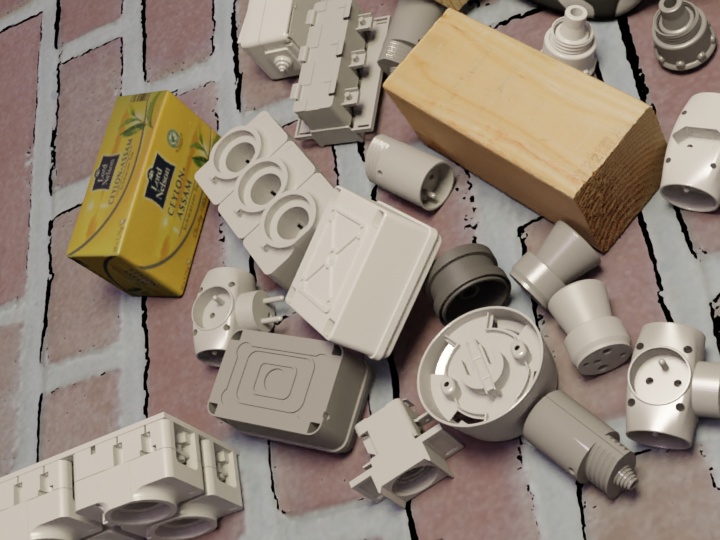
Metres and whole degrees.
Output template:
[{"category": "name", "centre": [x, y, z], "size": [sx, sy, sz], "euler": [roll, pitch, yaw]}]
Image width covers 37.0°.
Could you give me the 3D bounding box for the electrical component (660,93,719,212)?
[{"category": "electrical component", "centre": [0.267, -0.083, 0.778], "size": [0.079, 0.043, 0.077], "euler": [12, 72, 33]}]

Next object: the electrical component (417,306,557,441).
[{"category": "electrical component", "centre": [0.093, 0.075, 0.782], "size": [0.099, 0.064, 0.099], "euler": [-13, 60, 24]}]

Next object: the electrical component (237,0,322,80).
[{"category": "electrical component", "centre": [-0.076, -0.229, 1.036], "size": [0.061, 0.062, 0.096], "euler": [-5, 63, 27]}]

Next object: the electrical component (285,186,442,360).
[{"category": "electrical component", "centre": [0.000, 0.000, 0.841], "size": [0.108, 0.056, 0.109], "euler": [-66, 27, 5]}]

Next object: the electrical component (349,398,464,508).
[{"category": "electrical component", "centre": [0.030, 0.135, 0.801], "size": [0.081, 0.042, 0.063], "euler": [-35, 50, 9]}]

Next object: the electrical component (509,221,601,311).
[{"category": "electrical component", "centre": [0.145, -0.003, 0.805], "size": [0.055, 0.045, 0.045], "euler": [-45, 53, 2]}]

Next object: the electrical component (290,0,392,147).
[{"category": "electrical component", "centre": [-0.021, -0.182, 0.980], "size": [0.079, 0.063, 0.121], "euler": [-3, 64, 28]}]

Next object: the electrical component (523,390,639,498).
[{"category": "electrical component", "centre": [0.156, 0.122, 0.735], "size": [0.043, 0.043, 0.081], "euler": [-51, 53, -2]}]

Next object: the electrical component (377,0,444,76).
[{"category": "electrical component", "centre": [0.044, -0.203, 0.967], "size": [0.043, 0.043, 0.081], "euler": [8, 69, 32]}]

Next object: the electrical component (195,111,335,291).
[{"category": "electrical component", "centre": [-0.072, -0.061, 0.947], "size": [0.089, 0.062, 0.150], "euler": [-42, 53, 4]}]

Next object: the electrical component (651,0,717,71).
[{"category": "electrical component", "centre": [0.247, -0.188, 0.832], "size": [0.048, 0.062, 0.048], "euler": [-13, 60, 23]}]

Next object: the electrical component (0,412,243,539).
[{"category": "electrical component", "centre": [-0.201, 0.188, 0.864], "size": [0.186, 0.105, 0.060], "euler": [-23, 57, 18]}]

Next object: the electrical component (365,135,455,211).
[{"category": "electrical component", "centre": [0.035, -0.085, 0.910], "size": [0.081, 0.043, 0.043], "euler": [29, 82, 37]}]

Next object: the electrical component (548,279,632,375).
[{"category": "electrical component", "centre": [0.165, 0.041, 0.771], "size": [0.045, 0.045, 0.055], "euler": [-28, 55, 15]}]

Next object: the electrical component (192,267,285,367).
[{"category": "electrical component", "centre": [-0.100, 0.038, 0.922], "size": [0.079, 0.044, 0.077], "euler": [-10, 61, 25]}]

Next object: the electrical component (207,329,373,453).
[{"category": "electrical component", "centre": [-0.054, 0.097, 0.858], "size": [0.113, 0.057, 0.078], "euler": [6, 69, 32]}]

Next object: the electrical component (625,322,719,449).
[{"category": "electrical component", "centre": [0.223, 0.079, 0.719], "size": [0.079, 0.044, 0.077], "euler": [2, 67, 30]}]

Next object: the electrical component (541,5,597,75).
[{"category": "electrical component", "centre": [0.170, -0.185, 0.870], "size": [0.048, 0.062, 0.048], "euler": [0, 56, 0]}]
